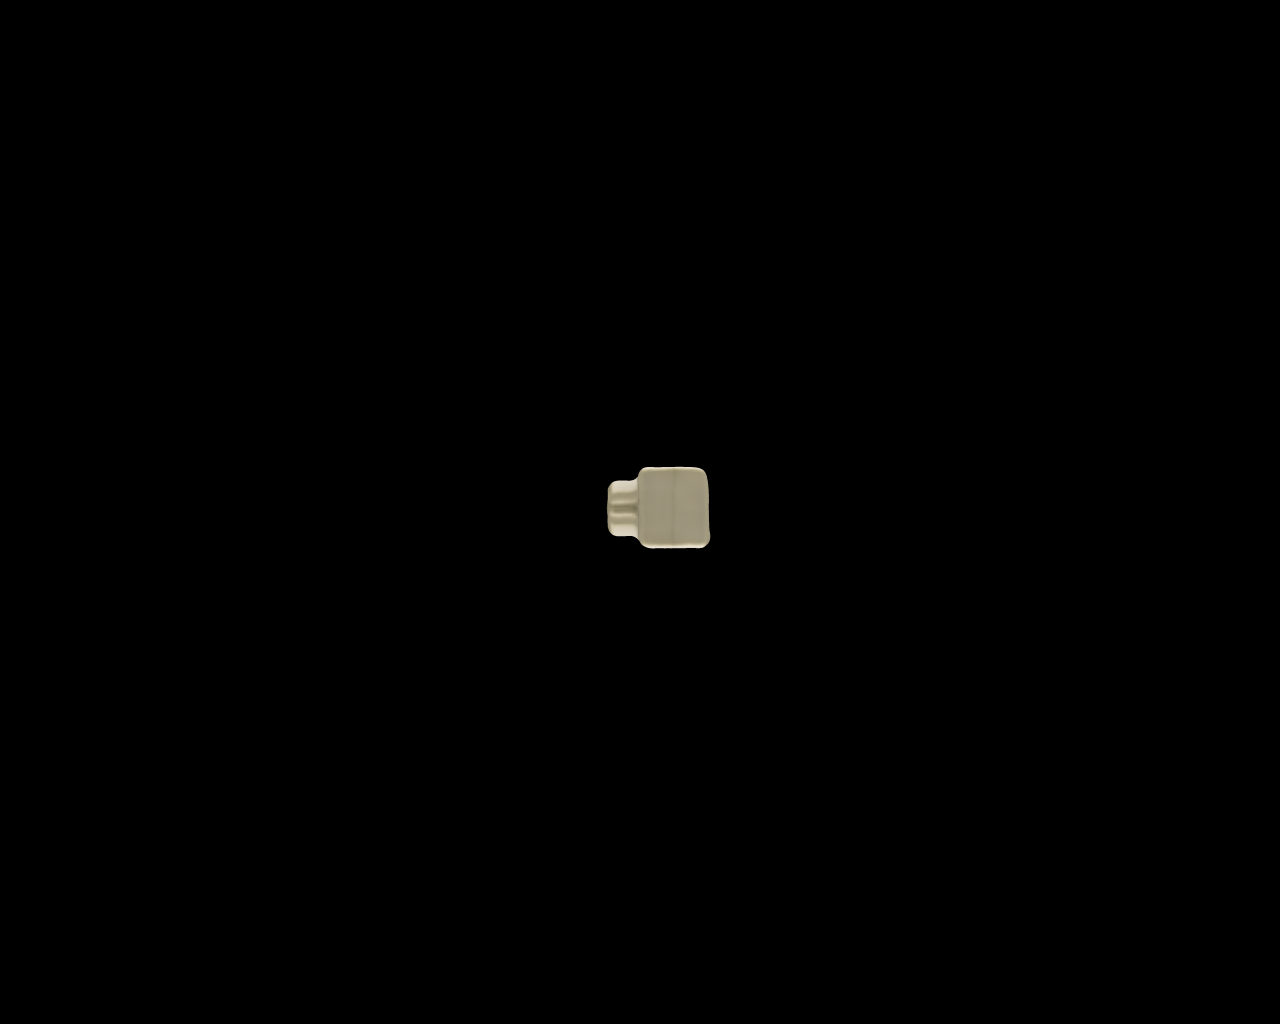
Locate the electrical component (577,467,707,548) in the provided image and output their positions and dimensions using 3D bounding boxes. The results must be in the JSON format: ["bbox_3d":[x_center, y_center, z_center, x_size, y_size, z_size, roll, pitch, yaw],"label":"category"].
[{"bbox_3d":[0.001,-0.003,0.650,0.077,0.047,0.066,0,0,0],"label":"electrical component"}]
